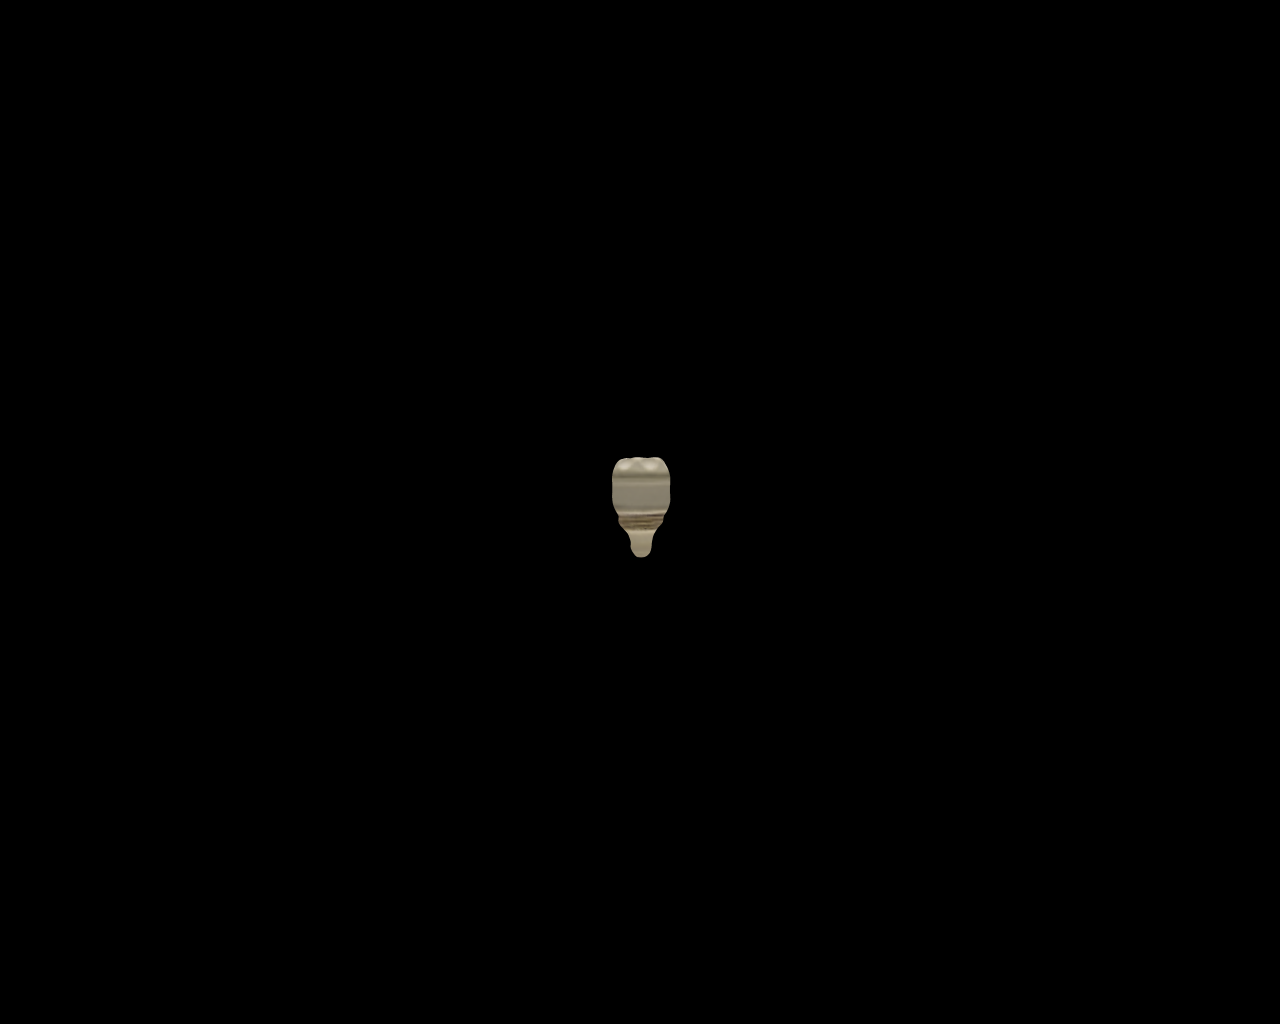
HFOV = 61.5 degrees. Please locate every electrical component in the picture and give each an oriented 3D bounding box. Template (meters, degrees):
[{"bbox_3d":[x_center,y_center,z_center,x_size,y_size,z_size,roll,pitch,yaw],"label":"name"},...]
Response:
[{"bbox_3d":[0.001,-0.003,0.650,0.035,0.061,0.035,0,2,0],"label":"electrical component"}]
